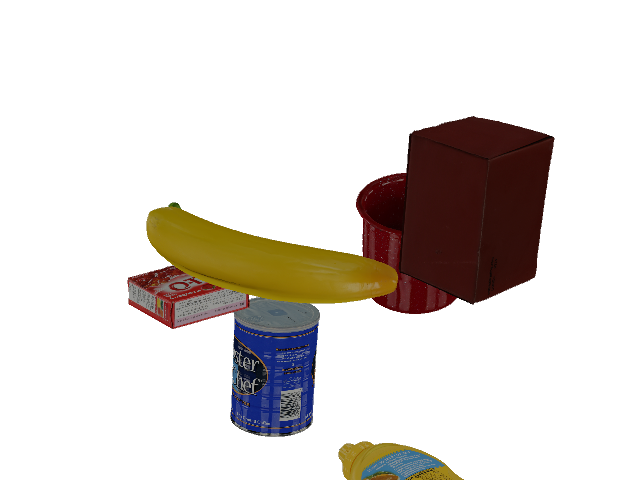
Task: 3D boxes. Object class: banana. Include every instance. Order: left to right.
[{"bbox_3d":[-0.048,0.007,0.691,0.198,0.037,0.069,19,37,32],"label":"banana"}]

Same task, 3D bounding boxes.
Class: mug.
[{"bbox_3d":[0.087,0.004,0.847,0.117,0.081,0.093,-1,34,0],"label":"mug"}]

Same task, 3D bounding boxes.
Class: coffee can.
[{"bbox_3d":[-0.056,0.150,1.286,0.103,0.140,0.103,3,17,-1],"label":"coffee can"}]

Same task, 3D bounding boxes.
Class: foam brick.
[{"bbox_3d":[0.076,-0.017,0.532,0.052,0.078,0.051,-18,31,-40],"label":"foam brick"}]

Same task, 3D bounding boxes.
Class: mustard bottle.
[{"bbox_3d":[0.080,0.226,0.939,0.096,0.058,0.192,-19,28,-32],"label":"mustard bottle"}]

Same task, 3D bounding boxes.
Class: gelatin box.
[{"bbox_3d":[-0.120,0.047,0.977,0.089,0.030,0.073,-15,26,-39],"label":"gelatin box"}]
